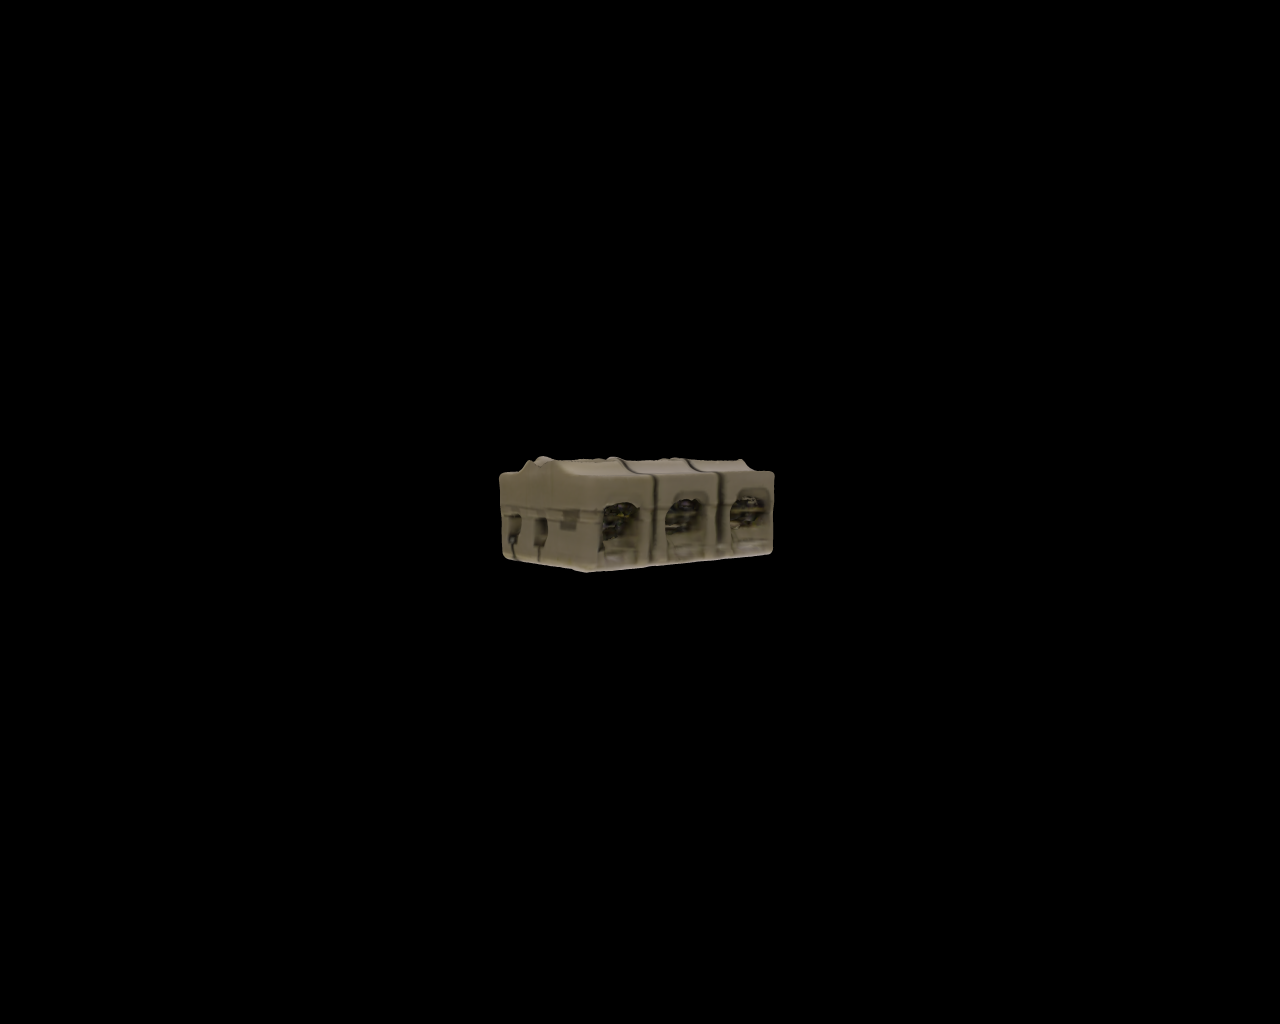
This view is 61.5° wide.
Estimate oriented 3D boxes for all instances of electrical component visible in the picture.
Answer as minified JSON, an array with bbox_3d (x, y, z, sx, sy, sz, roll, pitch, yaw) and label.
[{"bbox_3d":[0.001,-0.003,0.650,0.150,0.061,0.089,-2,3,-40],"label":"electrical component"}]
